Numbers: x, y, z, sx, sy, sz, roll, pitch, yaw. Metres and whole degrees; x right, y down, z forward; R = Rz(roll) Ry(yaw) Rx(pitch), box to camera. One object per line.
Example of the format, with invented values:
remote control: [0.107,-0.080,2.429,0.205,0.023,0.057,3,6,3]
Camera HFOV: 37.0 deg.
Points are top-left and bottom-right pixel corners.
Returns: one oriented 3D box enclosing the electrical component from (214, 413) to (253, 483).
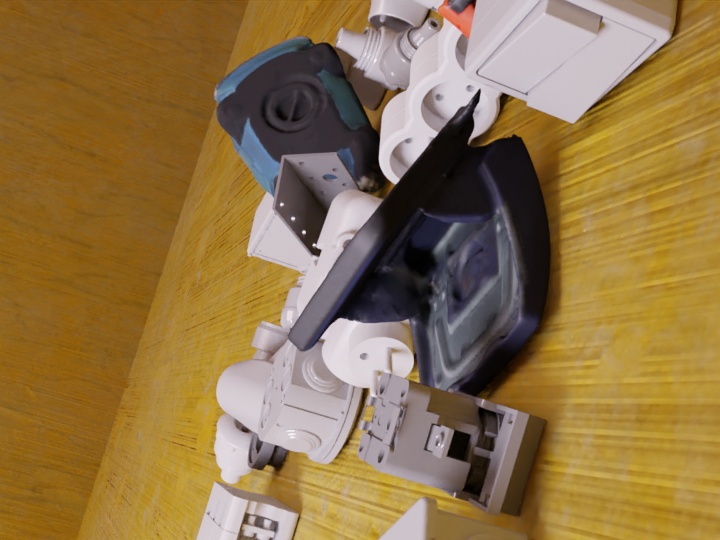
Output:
electrical component: [-0.103,0.153,0.909,0.048,0.048,0.062,-94,20,-57]

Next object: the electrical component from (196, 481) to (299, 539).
electrical component: [-0.084,0.190,0.774,0.089,0.050,0.055,167,121,-73]

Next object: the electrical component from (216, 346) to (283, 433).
electrical component: [-0.060,0.085,0.817,0.079,0.043,0.077,-46,30,-22]

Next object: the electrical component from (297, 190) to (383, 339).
electrical component: [0.000,0.000,0.693,0.059,0.054,0.095,-142,72,-75]

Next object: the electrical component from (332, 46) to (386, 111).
electrical component: [-0.011,-0.169,0.926,0.044,0.065,0.044,-161,90,-76]

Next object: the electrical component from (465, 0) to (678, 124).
electrical component: [0.094,-0.114,0.467,0.096,0.062,0.061,137,149,-62]

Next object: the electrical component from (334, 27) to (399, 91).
electrical component: [0.011,-0.173,0.853,0.048,0.062,0.048,-161,90,-76]

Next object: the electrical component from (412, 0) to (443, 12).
electrical component: [0.056,-0.214,0.768,0.055,0.047,0.055,-161,90,-76]

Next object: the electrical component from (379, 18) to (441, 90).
electrical component: [0.040,-0.161,0.787,0.061,0.035,0.035,133,152,-53]

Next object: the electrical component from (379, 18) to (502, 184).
electrical component: [0.056,-0.118,0.635,0.073,0.052,0.138,-85,20,-44]

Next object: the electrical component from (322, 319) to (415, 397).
electrical component: [0.012,0.039,0.617,0.079,0.044,0.077,-90,23,-52]

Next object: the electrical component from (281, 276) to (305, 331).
electrical component: [-0.040,0.021,0.860,0.035,0.035,0.061,142,146,-66]

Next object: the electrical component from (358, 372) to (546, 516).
electrical component: [0.035,0.070,0.451,0.081,0.064,0.042,178,111,-75]

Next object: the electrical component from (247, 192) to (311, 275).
electrical component: [-0.057,-0.044,0.948,0.096,0.062,0.061,127,156,-52]

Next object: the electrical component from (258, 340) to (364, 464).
electrical component: [-0.032,0.084,0.712,0.080,0.051,0.080,-161,90,-76]

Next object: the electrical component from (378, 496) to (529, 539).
electrical component: [0.026,0.149,0.415,0.099,0.048,0.099,124,159,-46]

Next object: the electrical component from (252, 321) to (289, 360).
electrical component: [-0.070,0.074,0.883,0.045,0.045,0.055,-176,104,-75]

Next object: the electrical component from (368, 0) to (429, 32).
electrical component: [0.042,-0.232,0.849,0.079,0.044,0.077,164,124,-73]
